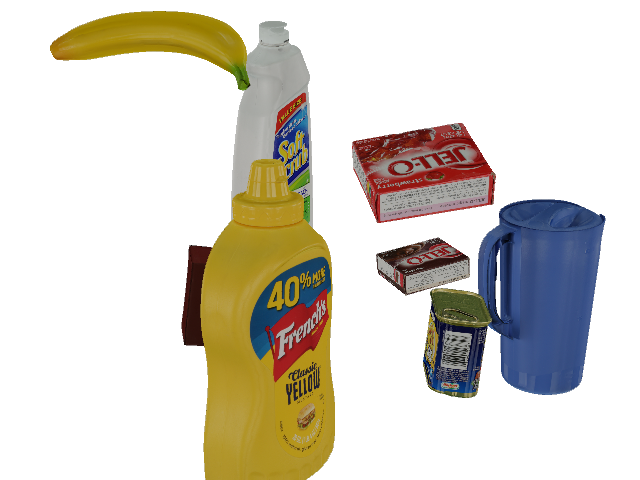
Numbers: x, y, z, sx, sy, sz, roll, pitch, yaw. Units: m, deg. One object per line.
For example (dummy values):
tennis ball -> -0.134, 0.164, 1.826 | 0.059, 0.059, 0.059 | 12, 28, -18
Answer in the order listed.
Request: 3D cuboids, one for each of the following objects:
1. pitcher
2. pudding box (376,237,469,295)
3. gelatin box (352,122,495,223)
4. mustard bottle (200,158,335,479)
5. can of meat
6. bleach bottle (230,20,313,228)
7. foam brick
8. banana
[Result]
pitcher -> 0.287, 0.076, 1.397 | 0.149, 0.243, 0.144 | 5, 20, 16
pudding box -> 0.153, 0.037, 1.589 | 0.113, 0.039, 0.090 | -16, 25, -20
gelatin box -> 0.074, -0.051, 0.777 | 0.089, 0.030, 0.073 | -10, 37, -7
mustard bottle -> -0.029, 0.048, 0.625 | 0.058, 0.192, 0.096 | 11, 19, 35
can of meat -> 0.140, 0.106, 1.109 | 0.057, 0.084, 0.102 | 6, 15, -1
bleach bottle -> -0.054, -0.107, 1.145 | 0.068, 0.251, 0.102 | 20, 32, 36
foam brick -> -0.094, 0.049, 0.948 | 0.053, 0.078, 0.051 | 4, 14, -11
banana -> -0.147, -0.181, 0.967 | 0.198, 0.037, 0.069 | 10, 46, 16
